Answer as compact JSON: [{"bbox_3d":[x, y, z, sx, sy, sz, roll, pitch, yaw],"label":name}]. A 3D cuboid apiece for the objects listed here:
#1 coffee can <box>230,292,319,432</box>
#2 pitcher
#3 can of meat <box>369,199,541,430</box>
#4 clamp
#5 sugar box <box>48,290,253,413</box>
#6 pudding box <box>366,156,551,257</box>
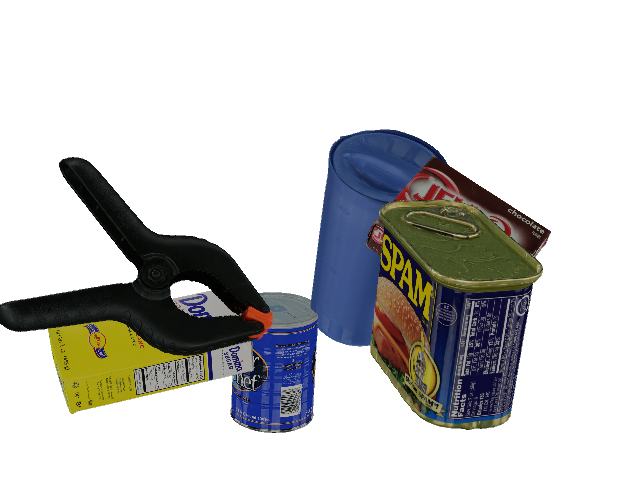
[{"bbox_3d":[-0.055,0.145,1.285,0.103,0.140,0.103,3,18,-1],"label":"coffee can"},{"bbox_3d":[0.063,0.010,1.209,0.145,0.243,0.149,14,40,4],"label":"pitcher"},{"bbox_3d":[0.064,0.036,0.546,0.057,0.084,0.102,-3,24,-17],"label":"can of meat"},{"bbox_3d":[-0.112,0.016,0.689,0.171,0.120,0.039,15,-16,-15],"label":"clamp"},{"bbox_3d":[-0.160,0.100,1.004,0.176,0.048,0.093,-14,36,-16],"label":"sugar box"},{"bbox_3d":[0.106,-0.002,0.817,0.113,0.089,0.039,35,-35,10],"label":"pudding box"}]
